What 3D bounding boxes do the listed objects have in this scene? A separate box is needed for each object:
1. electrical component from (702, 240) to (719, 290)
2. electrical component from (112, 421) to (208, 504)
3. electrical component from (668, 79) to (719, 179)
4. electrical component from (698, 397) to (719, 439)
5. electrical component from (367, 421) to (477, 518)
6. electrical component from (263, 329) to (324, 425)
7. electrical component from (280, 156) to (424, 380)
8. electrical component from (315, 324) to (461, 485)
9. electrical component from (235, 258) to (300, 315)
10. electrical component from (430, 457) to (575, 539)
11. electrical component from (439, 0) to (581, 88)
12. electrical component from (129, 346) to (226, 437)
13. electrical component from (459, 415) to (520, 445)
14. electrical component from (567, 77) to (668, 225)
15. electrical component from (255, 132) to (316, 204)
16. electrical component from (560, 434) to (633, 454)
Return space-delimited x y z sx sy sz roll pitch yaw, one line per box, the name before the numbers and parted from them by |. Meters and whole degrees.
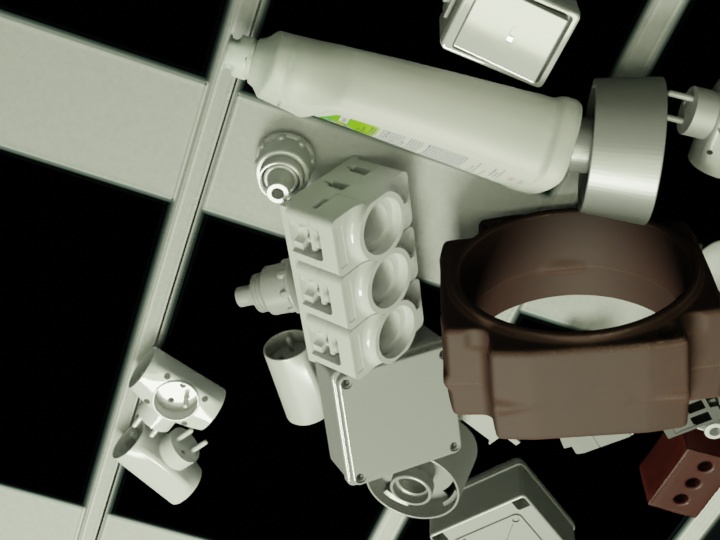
electrical component | 0.311 0.028 0.863 0.064 0.099 0.099 9 124 -10
electrical component | -0.180 0.175 1.019 0.079 0.043 0.077 -34 116 23
electrical component | 0.263 -0.114 0.799 0.079 0.043 0.077 13 124 -5
electrical component | 0.305 0.121 0.944 0.048 0.062 0.048 1 124 2
electrical component | 0.056 0.185 1.015 0.099 0.064 0.099 10 130 12
electrical component | -0.037 0.092 0.955 0.079 0.044 0.077 -10 123 9
electrical component | 0.000 0.000 0.853 0.062 0.089 0.150 20 133 36
electrical component | 0.025 0.115 0.926 0.109 0.056 0.108 -15 111 -18
electrical component | -0.074 0.017 0.907 0.062 0.048 0.048 -12 123 18
electrical component | 0.139 0.251 1.045 0.109 0.056 0.108 -29 118 21
electrical component | 0.098 -0.178 0.755 0.096 0.061 0.061 20 123 -10
electrical component | -0.176 0.120 0.977 0.077 0.044 0.079 35 108 -19
electrical component | 0.122 0.114 0.963 0.081 0.042 0.064 37 117 -21
electrical component | 0.184 -0.089 0.786 0.060 0.108 0.108 6 124 6
electrical component | -0.060 -0.074 0.833 0.048 0.062 0.048 2 124 2
electrical component | 0.189 0.104 0.940 0.061 0.061 0.096 -24 119 18
